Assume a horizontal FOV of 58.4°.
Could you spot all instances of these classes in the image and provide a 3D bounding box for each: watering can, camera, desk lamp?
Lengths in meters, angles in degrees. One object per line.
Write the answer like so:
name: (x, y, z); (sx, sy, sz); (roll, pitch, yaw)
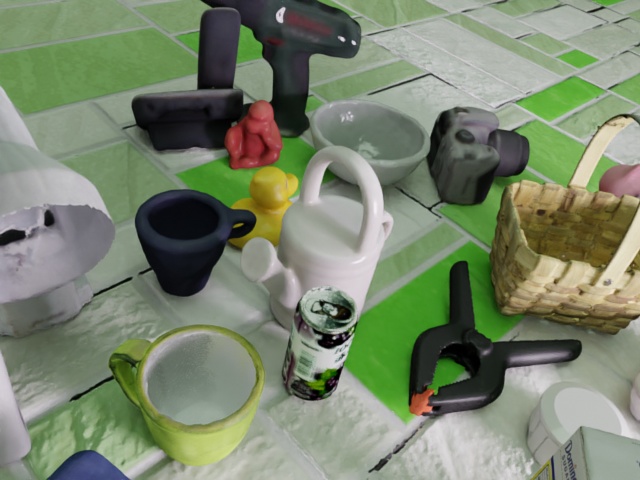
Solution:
watering can: (0.007, 0.003, 0.548); (0.100, 0.194, 0.173); (27, 43, 15)
camera: (0.235, -0.129, 0.825); (0.137, 0.101, 0.143); (6, 42, -8)
desk lamp: (-0.260, -0.013, 0.482); (0.118, 0.213, 0.202); (-20, 51, -32)

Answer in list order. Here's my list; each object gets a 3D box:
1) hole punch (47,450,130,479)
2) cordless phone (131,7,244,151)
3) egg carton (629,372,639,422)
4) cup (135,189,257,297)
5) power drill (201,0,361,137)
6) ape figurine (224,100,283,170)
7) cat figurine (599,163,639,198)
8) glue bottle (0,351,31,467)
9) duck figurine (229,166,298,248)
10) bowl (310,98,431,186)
hole punch: (-0.144, 0.205, 0.362); (0.101, 0.091, 0.109); (23, 42, 12)
cordless phone: (-0.172, -0.218, 0.754); (0.148, 0.185, 0.094); (-13, 47, -26)
egg carton: (0.385, 0.150, 0.577); (0.151, 0.069, 0.107); (-27, 55, -36)
cup: (-0.125, 0.008, 0.583); (0.118, 0.095, 0.091); (-8, 45, -22)
power drill: (-0.064, -0.254, 0.805); (0.230, 0.208, 0.075); (1, 42, -13)
ape figurine: (-0.084, -0.144, 0.766); (0.077, 0.092, 0.076); (23, 42, 12)
cat figurine: (0.388, -0.062, 0.777); (0.128, 0.118, 0.067); (-2, 43, -17)
glue bottle: (-0.244, 0.089, 0.404); (0.037, 0.173, 0.078); (-18, 50, -31)
duck figurine: (-0.066, -0.043, 0.663); (0.105, 0.086, 0.077); (-27, 54, -36)
bowl: (0.063, -0.124, 0.795); (0.167, 0.075, 0.167); (7, 41, -6)
